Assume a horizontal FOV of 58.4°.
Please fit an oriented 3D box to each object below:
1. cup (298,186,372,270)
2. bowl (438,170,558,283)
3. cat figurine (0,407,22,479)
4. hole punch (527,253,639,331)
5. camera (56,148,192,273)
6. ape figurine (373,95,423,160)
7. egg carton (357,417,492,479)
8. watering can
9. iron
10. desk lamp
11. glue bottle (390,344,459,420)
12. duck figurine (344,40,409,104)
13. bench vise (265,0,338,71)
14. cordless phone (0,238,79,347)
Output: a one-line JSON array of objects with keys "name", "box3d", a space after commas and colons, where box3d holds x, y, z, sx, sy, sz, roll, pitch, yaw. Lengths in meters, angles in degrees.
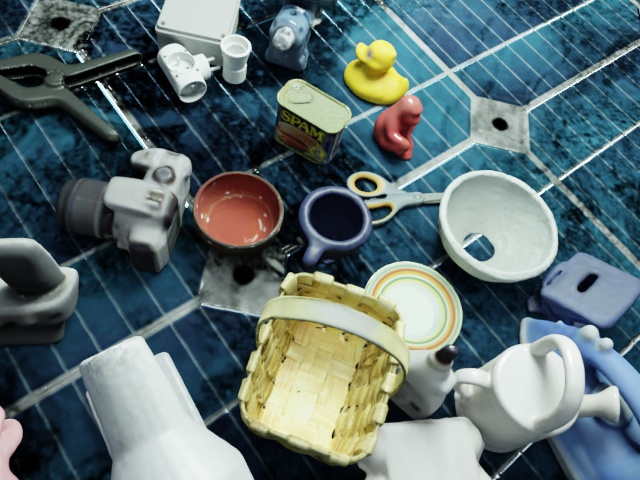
[{"name": "cup", "box3d": [0.007, 0.003, 0.722, 0.091, 0.095, 0.118, 29, 61, 5]}, {"name": "bowl", "box3d": [0.231, -0.008, 0.785, 0.167, 0.074, 0.167, 5, 62, -9]}, {"name": "cat figurine", "box3d": [-0.324, 0.199, 0.537, 0.067, 0.117, 0.127, -21, 68, -21]}, {"name": "hole punch", "box3d": [0.348, 0.071, 0.757, 0.109, 0.091, 0.101, -37, 74, -26]}, {"name": "camera", "box3d": [-0.238, -0.051, 0.697, 0.137, 0.101, 0.143, 12, 61, -5]}, {"name": "ape figurine", "box3d": [0.122, -0.174, 0.841, 0.076, 0.092, 0.078, 37, 62, 9]}, {"name": "egg carton", "box3d": [0.112, 0.252, 0.625, 0.150, 0.069, 0.107, -2, 63, -12]}, {"name": "watering can", "box3d": [0.237, 0.165, 0.625, 0.173, 0.194, 0.101, -7, 64, -14]}, {"name": "iron", "box3d": [0.332, 0.185, 0.664, 0.119, 0.141, 0.258, -18, 67, -19]}, {"name": "desk lamp", "box3d": [-0.153, 0.185, 0.524, 0.118, 0.213, 0.203, -26, 70, -22]}, {"name": "glue bottle", "box3d": [0.114, 0.146, 0.622, 0.078, 0.173, 0.037, 44, 63, 13]}, {"name": "duck figurine", "box3d": [0.094, -0.267, 0.888, 0.104, 0.086, 0.077, 28, 61, 4]}, {"name": "bench vise", "box3d": [-0.014, -0.374, 0.847, 0.121, 0.219, 0.207, 2, 62, -10]}, {"name": "cordless phone", "box3d": [-0.334, 0.040, 0.581, 0.148, 0.185, 0.094, -6, 64, -14]}]
